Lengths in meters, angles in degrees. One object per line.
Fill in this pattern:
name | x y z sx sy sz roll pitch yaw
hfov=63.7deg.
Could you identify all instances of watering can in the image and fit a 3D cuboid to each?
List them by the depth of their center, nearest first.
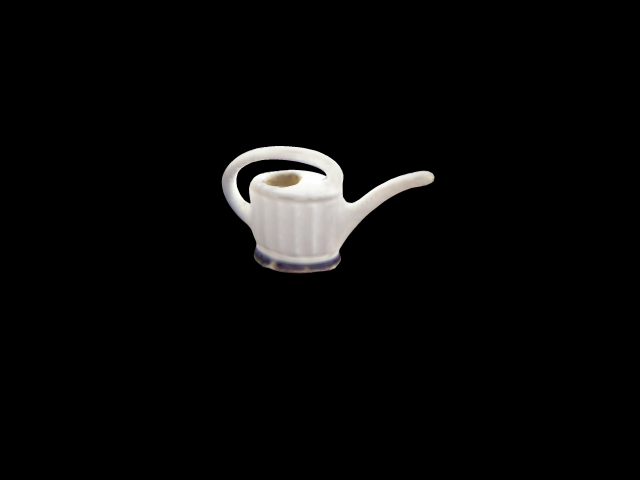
watering can | 0.003 -0.043 0.850 0.348 0.219 0.106 8 32 13
